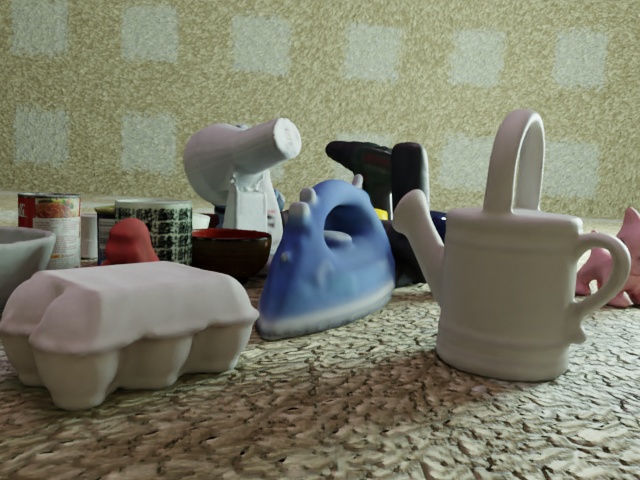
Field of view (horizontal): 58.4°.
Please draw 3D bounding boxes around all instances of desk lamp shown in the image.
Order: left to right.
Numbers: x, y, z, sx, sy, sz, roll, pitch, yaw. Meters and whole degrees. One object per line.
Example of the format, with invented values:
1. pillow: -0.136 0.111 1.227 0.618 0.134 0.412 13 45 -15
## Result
1. desk lamp: -0.099 -0.067 0.827 0.202 0.213 0.118 8 9 40

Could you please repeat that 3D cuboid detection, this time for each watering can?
1. watering can: 0.138 -0.002 0.440 0.172 0.194 0.101 4 7 14

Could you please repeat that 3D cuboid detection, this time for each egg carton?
1. egg carton: -0.122 0.055 0.379 0.107 0.069 0.151 8 9 41

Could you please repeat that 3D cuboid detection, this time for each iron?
1. iron: 0.005 0.002 0.582 0.118 0.141 0.259 5 7 19

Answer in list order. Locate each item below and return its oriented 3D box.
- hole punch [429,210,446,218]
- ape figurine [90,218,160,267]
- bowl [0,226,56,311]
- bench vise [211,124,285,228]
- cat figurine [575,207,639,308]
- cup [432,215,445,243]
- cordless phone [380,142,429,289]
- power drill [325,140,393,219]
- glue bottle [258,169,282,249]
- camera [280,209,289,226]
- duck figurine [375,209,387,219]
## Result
1. hole punch: 0.189 -0.005 0.945 0.108 0.091 0.101 6 7 29
2. ape figurine: -0.174 0.026 0.516 0.077 0.092 0.076 6 7 25
3. bowl: -0.319 0.030 0.494 0.167 0.075 0.167 3 6 0
4. bench vise: -0.132 -0.098 1.061 0.121 0.220 0.207 3 7 4
5. cat figurine: 0.370 0.018 0.695 0.067 0.118 0.127 1 7 -15
6. cup: 0.173 0.018 0.715 0.092 0.095 0.117 0 7 -22
7. cordless phone: 0.087 -0.037 0.766 0.147 0.185 0.094 8 8 39
8. power drill: 0.096 -0.086 1.099 0.228 0.208 0.076 8 8 39
9. glue bottle: -0.095 -0.058 0.929 0.078 0.173 0.037 -4 9 -45
10. camera: -0.016 -0.033 1.066 0.137 0.101 0.143 0 7 -19
11. duck figurine: 0.097 -0.011 0.979 0.105 0.086 0.077 1 7 -17
